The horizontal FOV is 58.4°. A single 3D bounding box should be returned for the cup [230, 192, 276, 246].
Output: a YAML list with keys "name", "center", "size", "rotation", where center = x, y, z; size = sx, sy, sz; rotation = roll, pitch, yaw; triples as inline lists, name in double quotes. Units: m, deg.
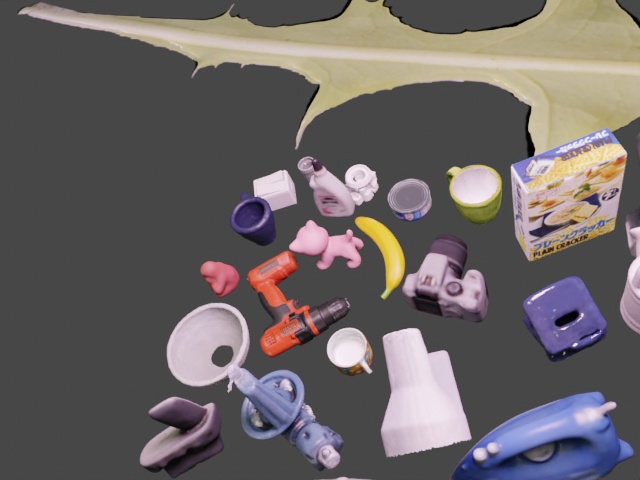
- name: "cup"
  center: [-0.136, -0.040, 1.222]
  size: [0.091, 0.095, 0.117]
  rotation: [-26, 52, 3]

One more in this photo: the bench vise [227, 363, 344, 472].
- name: "bench vise"
  center: [-0.052, 0.266, 0.905]
  size: [0.206, 0.220, 0.121]
  rotation: [13, 63, 28]

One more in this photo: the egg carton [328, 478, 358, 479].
- name: "egg carton"
  center: [0.038, 0.417, 0.865]
  size: [0.150, 0.070, 0.107]
  rotation: [-8, 55, 16]

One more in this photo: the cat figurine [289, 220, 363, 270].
- name: "cat figurine"
  center: [0.010, 0.004, 1.122]
  size: [0.127, 0.118, 0.067]
  rotation: [-7, 56, 17]

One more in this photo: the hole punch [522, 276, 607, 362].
- name: "hole punch"
  center: [0.391, 0.126, 0.912]
  size: [0.108, 0.091, 0.101]
  rotation: [-27, 52, 2]

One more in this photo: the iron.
- name: "iron"
  center: [0.297, 0.290, 0.806]
  size: [0.258, 0.142, 0.118]
  rotation: [-22, 53, 6]

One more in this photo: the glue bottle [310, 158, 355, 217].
- name: "glue bottle"
  center: [0.014, -0.108, 1.161]
  size: [0.078, 0.173, 0.037]
  rotation: [-3, 57, 19]

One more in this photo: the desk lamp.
- name: "desk lamp"
  center: [0.149, 0.234, 0.854]
  size: [0.117, 0.214, 0.203]
  rotation: [-16, 54, 11]

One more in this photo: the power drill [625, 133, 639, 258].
- name: "power drill"
  center: [0.539, -0.058, 0.904]
  size: [0.075, 0.209, 0.229]
  rotation: [-3, 57, 19]

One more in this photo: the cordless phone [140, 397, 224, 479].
- name: "cordless phone"
  center: [-0.257, 0.321, 0.969]
  size: [0.147, 0.185, 0.094]
  rotation: [-34, 52, -3]

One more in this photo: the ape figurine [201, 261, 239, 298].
- name: "ape figurine"
  center: [-0.214, 0.073, 1.178]
  size: [0.076, 0.092, 0.077]
  rotation: [-16, 54, 10]

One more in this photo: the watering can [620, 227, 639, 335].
- name: "watering can"
  center: [0.505, 0.058, 0.849]
  size: [0.101, 0.194, 0.172]
  rotation: [-31, 52, -1]

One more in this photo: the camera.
- name: "camera"
  center: [0.229, 0.058, 1.013]
  size: [0.142, 0.101, 0.137]
  rotation: [11, 62, 27]

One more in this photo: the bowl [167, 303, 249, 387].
- name: "bowl"
  center: [-0.201, 0.209, 1.092]
  size: [0.167, 0.075, 0.167]
  rotation: [-10, 55, 15]
